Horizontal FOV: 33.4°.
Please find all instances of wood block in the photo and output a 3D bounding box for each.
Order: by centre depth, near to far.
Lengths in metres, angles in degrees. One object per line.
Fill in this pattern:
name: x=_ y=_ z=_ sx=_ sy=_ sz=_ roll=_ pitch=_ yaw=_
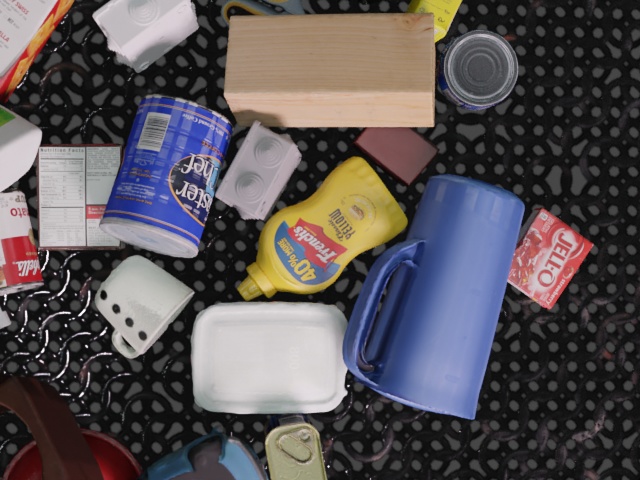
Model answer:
wood block: x=0.013 y=-0.172 z=1.093 sx=0.206 sy=0.090 sz=0.091 roll=1 pitch=74 yaw=8

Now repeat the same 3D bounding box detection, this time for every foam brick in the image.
foam brick: x=0.080 y=-0.100 z=1.152 sx=0.078 sy=0.053 sz=0.051 roll=38 pitch=88 yaw=-4

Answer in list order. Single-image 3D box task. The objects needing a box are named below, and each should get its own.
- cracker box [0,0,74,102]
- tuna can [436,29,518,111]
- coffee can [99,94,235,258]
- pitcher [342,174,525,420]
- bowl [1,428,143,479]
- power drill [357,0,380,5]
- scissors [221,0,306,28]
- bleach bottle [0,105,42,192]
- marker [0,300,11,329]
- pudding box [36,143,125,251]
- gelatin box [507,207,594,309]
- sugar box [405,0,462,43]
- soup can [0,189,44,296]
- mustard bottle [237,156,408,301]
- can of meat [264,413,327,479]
cracker box: x=-0.339 y=-0.275 z=1.096 sx=0.164 sy=0.072 sz=0.213 roll=33 pitch=87 yaw=-7
tuna can: x=0.172 y=-0.186 z=1.167 sx=0.086 sy=0.034 sz=0.086 roll=0 pitch=92 yaw=-6
coffee can: x=-0.155 y=-0.064 z=1.090 sx=0.102 sy=0.103 sz=0.140 roll=17 pitch=77 yaw=-6
pitcher: x=0.124 y=0.056 z=1.120 sx=0.145 sy=0.149 sz=0.243 roll=16 pitch=86 yaw=12
bowl: x=-0.264 y=0.283 z=1.128 sx=0.162 sy=0.055 sz=0.162 roll=0 pitch=91 yaw=-5
power drill: x=0.043 y=-0.368 z=1.124 sx=0.187 sy=0.057 sz=0.184 roll=38 pitch=81 yaw=-18
scissors: x=-0.005 y=-0.242 z=1.157 sx=0.201 sy=0.016 sz=0.096 roll=11 pitch=91 yaw=-6
bleach bottle: x=-0.410 y=-0.139 z=1.070 sx=0.251 sy=0.102 sz=0.068 roll=31 pitch=122 yaw=4
marker: x=-0.360 y=0.037 z=1.129 sx=0.020 sy=0.020 sz=0.121 roll=-23 pitch=94 yaw=-5
pudding box: x=-0.252 y=-0.045 z=1.128 sx=0.090 sy=0.039 sz=0.113 roll=0 pitch=90 yaw=-5
gelatin box: x=0.248 y=0.019 z=1.182 sx=0.073 sy=0.030 sz=0.089 roll=35 pitch=89 yaw=-6
sugar box: x=0.143 y=-0.298 z=1.132 sx=0.048 sy=0.093 sz=0.176 roll=24 pitch=88 yaw=-7
soup can: x=-0.330 y=0.004 z=1.102 sx=0.068 sy=0.068 sz=0.102 roll=-12 pitch=87 yaw=-5
mustard bottle: x=-0.007 y=0.001 z=1.143 sx=0.191 sy=0.058 sz=0.096 roll=-37 pitch=100 yaw=-3
can of meat: x=-0.027 y=0.238 z=1.135 sx=0.057 sy=0.084 sz=0.102 roll=-11 pitch=93 yaw=-5
